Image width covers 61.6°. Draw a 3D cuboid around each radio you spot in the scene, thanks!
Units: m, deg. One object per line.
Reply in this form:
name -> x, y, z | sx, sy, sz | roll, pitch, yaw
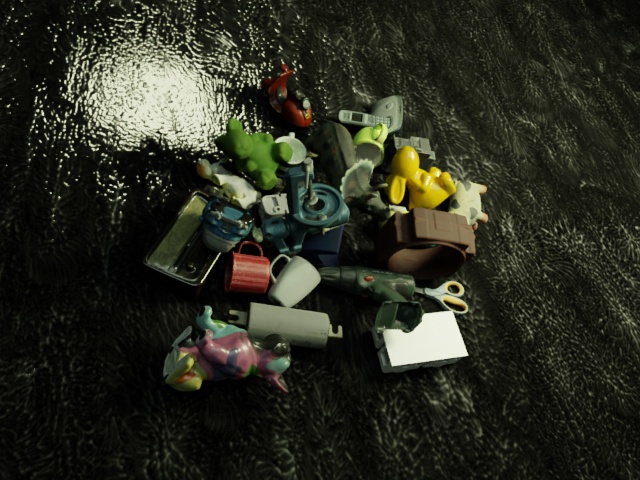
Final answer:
radio -> -0.270, 0.009, 1.156 | 0.131, 0.073, 0.229 | 27, 54, -1

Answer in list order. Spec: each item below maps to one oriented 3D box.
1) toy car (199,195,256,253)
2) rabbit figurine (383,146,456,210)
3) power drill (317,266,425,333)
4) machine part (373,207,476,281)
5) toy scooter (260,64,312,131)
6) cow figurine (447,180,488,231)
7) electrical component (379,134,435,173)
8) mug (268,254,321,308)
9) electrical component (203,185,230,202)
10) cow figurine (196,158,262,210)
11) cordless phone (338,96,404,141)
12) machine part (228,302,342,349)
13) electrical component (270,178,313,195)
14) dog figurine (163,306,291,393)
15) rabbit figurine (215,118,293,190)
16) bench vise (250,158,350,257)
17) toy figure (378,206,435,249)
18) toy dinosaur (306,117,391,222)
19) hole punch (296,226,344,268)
toy car -> -0.194, -0.024, 1.094 | 0.109, 0.162, 0.103 | 22, 97, -15
rabbit figurine -> 0.240, -0.161, 1.394 | 0.173, 0.162, 0.122 | 51, 13, -26
power drill -> 0.117, 0.122, 1.172 | 0.232, 0.085, 0.207 | 5, 15, -19
machine part -> 0.239, 0.017, 1.245 | 0.201, 0.201, 0.087 | 9, 61, -14
toy scooter -> -0.084, -0.388, 1.433 | 0.184, 0.135, 0.075 | 46, 55, 11
cow figurine -> 0.373, -0.075, 1.421 | 0.127, 0.085, 0.195 | 20, 57, -13
electrical component -> 0.239, -0.223, 1.450 | 0.134, 0.114, 0.058 | 6, 60, -13
mug -> -0.069, 0.091, 1.164 | 0.109, 0.081, 0.107 | 47, 63, -16
electrical component -> -0.247, -0.096, 1.234 | 0.094, 0.063, 0.021 | 30, 56, 14
cow figurine -> -0.212, -0.138, 1.273 | 0.167, 0.068, 0.098 | 47, 51, 9
cordless phone -> 0.141, -0.353, 1.521 | 0.184, 0.088, 0.146 | 11, 56, -7
machine part -> -0.070, 0.179, 1.115 | 0.243, 0.079, 0.079 | 11, 56, -13
electrical component -> -0.070, -0.125, 1.308 | 0.102, 0.078, 0.045 | 6, 69, -18
dog figurine -> -0.163, 0.238, 1.031 | 0.219, 0.191, 0.109 | 35, 12, -24
rabbit figurine -> -0.165, -0.214, 1.227 | 0.159, 0.170, 0.121 | 42, 98, 24
bench vise -> -0.045, -0.073, 1.132 | 0.224, 0.240, 0.129 | -6, 52, -4
toy figure -> 0.235, -0.025, 1.345 | 0.180, 0.082, 0.089 | 24, 52, -6
toy dinosaur -> 0.045, -0.206, 1.328 | 0.131, 0.192, 0.405 | -8, 63, -25
hole punch -> -0.003, -0.004, 1.249 | 0.116, 0.092, 0.142 | 15, 59, -5
